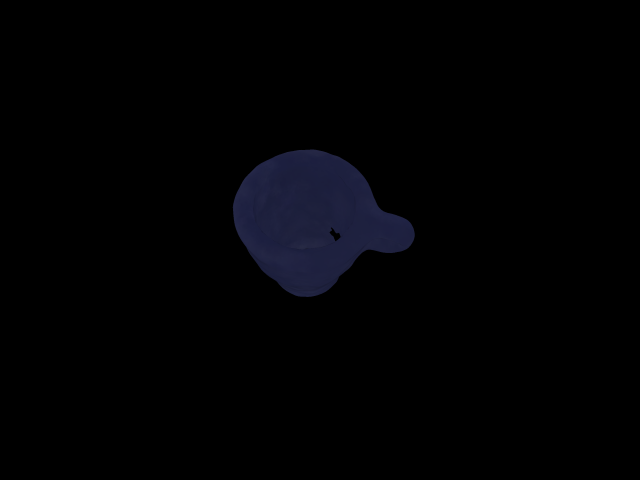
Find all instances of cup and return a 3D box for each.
[{"bbox_3d":[0.004,0.001,0.400,0.117,0.095,0.092,11,60,7],"label":"cup"}]
